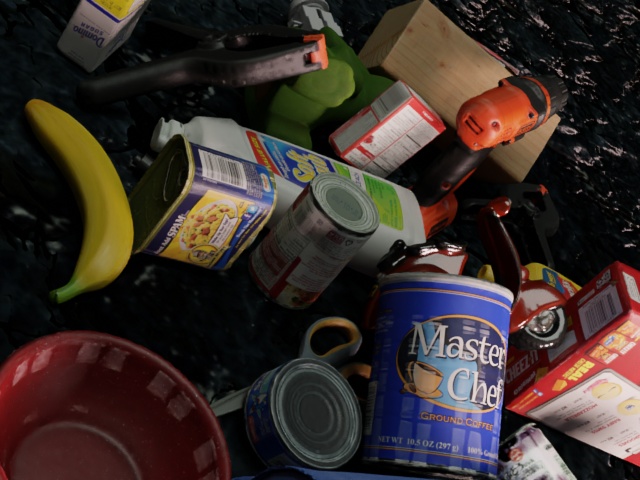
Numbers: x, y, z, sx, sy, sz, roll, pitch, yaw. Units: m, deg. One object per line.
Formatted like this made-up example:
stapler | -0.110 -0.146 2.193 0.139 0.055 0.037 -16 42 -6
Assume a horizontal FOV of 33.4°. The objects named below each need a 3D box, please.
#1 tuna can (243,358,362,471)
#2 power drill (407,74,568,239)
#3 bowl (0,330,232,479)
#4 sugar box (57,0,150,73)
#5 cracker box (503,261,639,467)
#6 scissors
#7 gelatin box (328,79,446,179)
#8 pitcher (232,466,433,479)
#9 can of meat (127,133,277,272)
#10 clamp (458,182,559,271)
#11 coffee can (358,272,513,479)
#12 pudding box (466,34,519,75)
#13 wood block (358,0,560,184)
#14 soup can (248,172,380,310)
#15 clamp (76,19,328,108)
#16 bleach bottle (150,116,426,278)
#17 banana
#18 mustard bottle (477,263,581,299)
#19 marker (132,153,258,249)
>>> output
tuna can | -0.011 0.130 0.774 0.086 0.034 0.086 20 54 -31
power drill | 0.151 -0.085 1.046 0.057 0.188 0.184 49 37 14
bowl | -0.136 0.136 0.649 0.162 0.055 0.162 25 38 -21
sugar box | -0.162 -0.236 0.928 0.048 0.176 0.093 37 34 -8
cracker box | 0.298 0.123 0.976 0.213 0.164 0.072 24 40 -22
scissors | -0.009 0.120 0.821 0.096 0.016 0.201 44 35 6
gelatin box | 0.062 -0.100 0.994 0.073 0.089 0.030 31 26 -53
pitcher | 0.057 0.211 0.699 0.242 0.145 0.149 11 56 -40
can of meat | -0.093 -0.025 0.828 0.083 0.102 0.057 16 41 -34
clamp | 0.228 -0.016 1.173 0.120 0.039 0.171 49 35 10
coffee can | 0.088 0.104 0.802 0.102 0.103 0.140 16 74 -31
pudding box | 0.193 -0.230 1.344 0.090 0.039 0.113 32 10 -13
wood block | 0.145 -0.155 1.154 0.206 0.090 0.091 37 -10 -20
soup can | -0.006 0.001 0.879 0.068 0.102 0.068 25 38 -21
clamp | -0.094 -0.167 0.948 0.210 0.036 0.164 -3 32 12
bleach bottle | -0.030 -0.043 0.942 0.250 0.068 0.102 21 37 -22
banana | -0.180 -0.034 0.812 0.069 0.037 0.198 12 44 -36
mustard bottle | 0.238 0.074 1.066 0.191 0.058 0.096 28 40 -17
marker | -0.106 -0.034 0.897 0.121 0.020 0.020 35 35 -8
